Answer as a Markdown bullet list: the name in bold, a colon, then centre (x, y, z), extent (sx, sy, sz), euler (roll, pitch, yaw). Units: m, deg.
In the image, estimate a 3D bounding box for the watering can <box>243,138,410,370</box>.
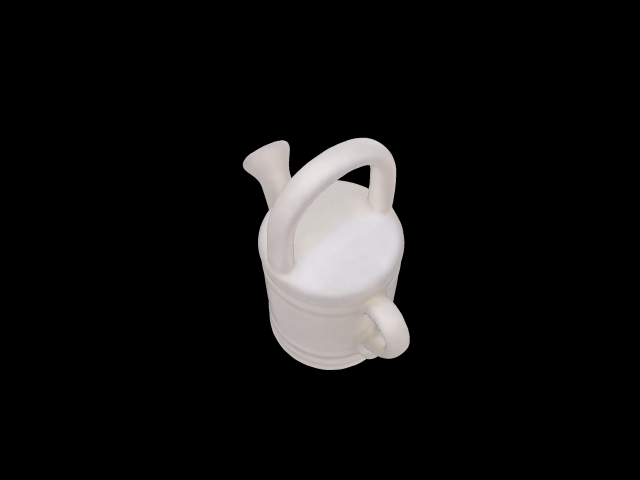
- **watering can**: centre (0.002, 0.003, 0.399), extent (0.172, 0.194, 0.101), euler (30, 60, 19)
